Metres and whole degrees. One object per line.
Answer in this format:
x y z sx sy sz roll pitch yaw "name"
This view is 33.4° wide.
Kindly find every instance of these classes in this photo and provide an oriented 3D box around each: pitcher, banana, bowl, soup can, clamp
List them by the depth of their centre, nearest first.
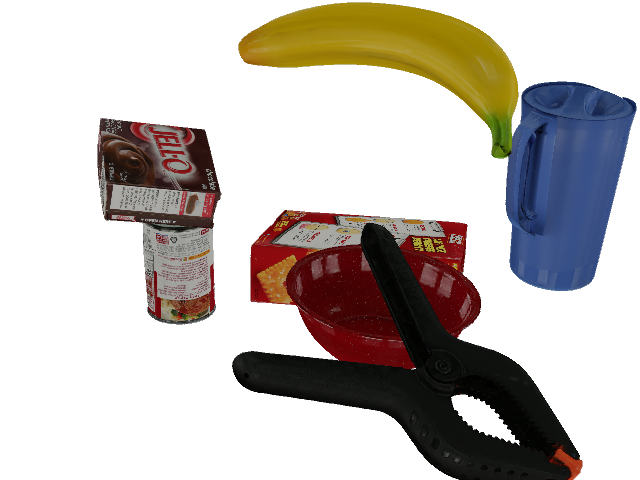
0.040 -0.109 0.627 0.198 0.069 0.037 24 -29 33 "banana"
0.060 0.090 0.657 0.210 0.036 0.164 40 50 17 "clamp"
0.050 0.062 0.888 0.162 0.055 0.162 4 26 -2 "bowl"
-0.138 0.021 1.044 0.068 0.102 0.068 1 23 0 "soup can"
0.291 -0.062 1.303 0.149 0.243 0.145 4 27 2 "pitcher"

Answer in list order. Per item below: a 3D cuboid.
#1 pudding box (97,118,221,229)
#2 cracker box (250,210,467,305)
-0.133 -0.056 0.864 0.090 0.039 0.113 4 34 -16 "pudding box"
0.046 0.023 1.144 0.214 0.072 0.164 5 15 9 "cracker box"
